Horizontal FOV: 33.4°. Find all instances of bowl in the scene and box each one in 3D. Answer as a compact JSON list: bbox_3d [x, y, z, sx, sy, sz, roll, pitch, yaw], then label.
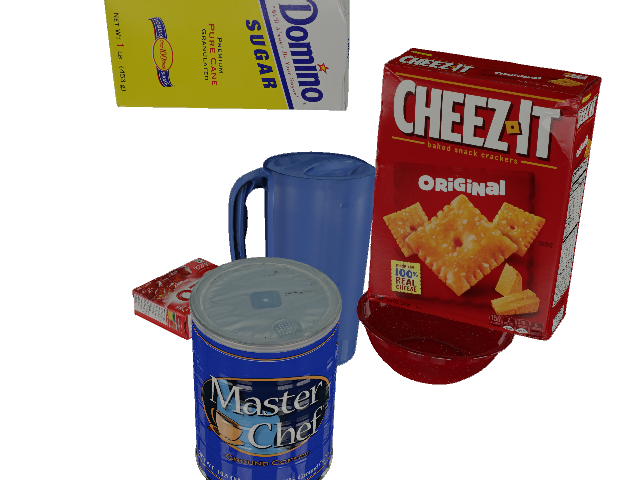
[{"bbox_3d":[0.114,0.100,1.096,0.162,0.055,0.162,5,26,-3],"label":"bowl"}]

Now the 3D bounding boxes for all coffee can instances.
[{"bbox_3d":[-0.039,0.097,0.753,0.103,0.140,0.103,2,32,-1],"label":"coffee can"}]

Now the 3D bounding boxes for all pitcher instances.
[{"bbox_3d":[-0.016,0.022,1.250,0.149,0.243,0.144,11,19,24],"label":"pitcher"}]

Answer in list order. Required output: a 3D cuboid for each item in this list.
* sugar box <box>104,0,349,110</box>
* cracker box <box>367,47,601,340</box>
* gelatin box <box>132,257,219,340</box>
[{"bbox_3d":[-0.066,-0.146,0.795,0.176,0.093,0.048,2,34,5],"label":"sugar box"},{"bbox_3d":[0.129,-0.037,0.882,0.164,0.214,0.072,13,26,22],"label":"cracker box"},{"bbox_3d":[-0.117,0.052,0.990,0.073,0.030,0.089,21,34,36],"label":"gelatin box"}]
